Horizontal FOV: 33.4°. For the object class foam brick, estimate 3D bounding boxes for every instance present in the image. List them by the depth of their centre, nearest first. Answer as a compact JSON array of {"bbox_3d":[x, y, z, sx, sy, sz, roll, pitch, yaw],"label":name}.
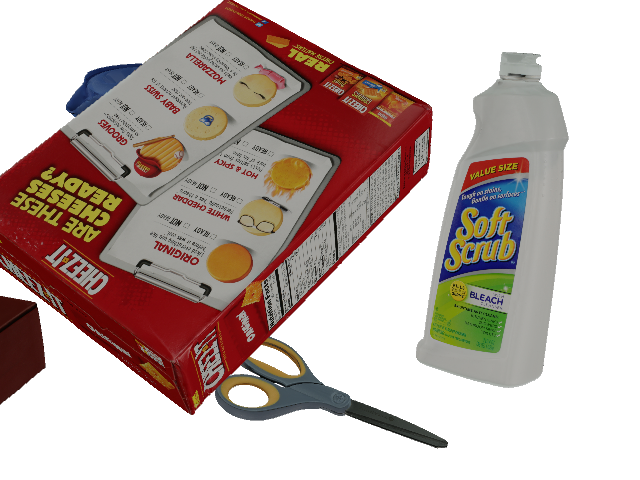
[{"bbox_3d":[-0.231,0.077,0.716,0.053,0.051,0.078,9,28,24],"label":"foam brick"}]

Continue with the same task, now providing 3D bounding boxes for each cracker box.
[{"bbox_3d":[-0.063,-0.029,0.617,0.164,0.213,0.072,32,-27,25],"label":"cracker box"}]

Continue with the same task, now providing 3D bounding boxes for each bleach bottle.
[{"bbox_3d":[0.136,-0.019,0.829,0.103,0.251,0.067,13,15,38],"label":"bleach bottle"}]

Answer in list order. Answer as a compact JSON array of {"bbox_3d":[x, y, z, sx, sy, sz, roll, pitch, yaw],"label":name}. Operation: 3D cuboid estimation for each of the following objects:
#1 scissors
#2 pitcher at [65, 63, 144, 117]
[{"bbox_3d":[-0.002,0.143,0.889,0.202,0.016,0.096,31,47,23],"label":"scissors"},{"bbox_3d":[-0.124,-0.025,0.913,0.149,0.243,0.145,8,21,9],"label":"pitcher"}]
